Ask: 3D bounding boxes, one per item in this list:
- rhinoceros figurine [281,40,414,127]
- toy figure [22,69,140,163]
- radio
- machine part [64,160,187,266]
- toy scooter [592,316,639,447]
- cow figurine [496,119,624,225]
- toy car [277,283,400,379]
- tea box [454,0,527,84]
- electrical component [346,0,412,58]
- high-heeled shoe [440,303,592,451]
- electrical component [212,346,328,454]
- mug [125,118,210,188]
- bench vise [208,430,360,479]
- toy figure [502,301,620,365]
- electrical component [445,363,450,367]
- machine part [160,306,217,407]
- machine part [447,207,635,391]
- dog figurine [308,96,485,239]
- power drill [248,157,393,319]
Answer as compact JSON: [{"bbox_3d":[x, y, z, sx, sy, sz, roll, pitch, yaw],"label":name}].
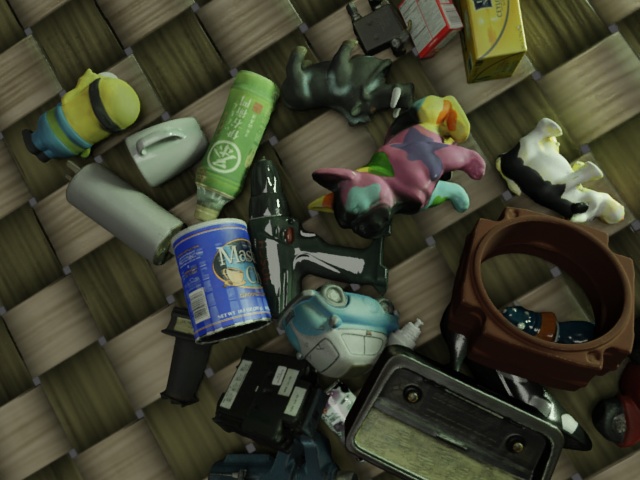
[{"bbox_3d":[0.038,-0.219,0.765,0.190,0.073,0.112,4,86,8],"label":"rhinoceros figurine"},{"bbox_3d":[-0.355,-0.177,0.810,0.180,0.082,0.089,-32,79,3],"label":"toy figure"},{"bbox_3d":[0.154,0.225,0.631,0.230,0.073,0.131,25,91,1],"label":"radio"},{"bbox_3d":[-0.284,-0.038,0.794,0.243,0.079,0.079,34,91,7],"label":"machine part"},{"bbox_3d":[0.446,0.192,0.686,0.135,0.075,0.183,23,93,8],"label":"toy scooter"},{"bbox_3d":[0.321,-0.071,0.721,0.098,0.068,0.167,-40,79,9],"label":"cow figurine"},{"bbox_3d":[0.030,0.128,0.698,0.161,0.109,0.103,14,49,-27],"label":"toy car"},{"bbox_3d":[0.227,-0.314,0.735,0.068,0.098,0.169,-7,87,7],"label":"tea box"},{"bbox_3d":[0.089,-0.312,0.778,0.078,0.045,0.102,-19,84,4],"label":"electrical component"},{"bbox_3d":[0.267,0.176,0.728,0.249,0.086,0.145,29,58,-10],"label":"high-heeled shoe"},{"bbox_3d":[-0.061,0.214,0.719,0.134,0.058,0.115,8,57,30],"label":"electrical component"},{"bbox_3d":[-0.220,-0.139,0.781,0.107,0.109,0.081,-29,79,-9],"label":"mug"},{"bbox_3d":[-0.056,0.371,0.695,0.224,0.128,0.241,-3,54,14],"label":"bench vise"},{"bbox_3d":[0.316,0.127,0.710,0.155,0.064,0.057,15,95,11],"label":"toy figure"},{"bbox_3d":[0.131,0.204,0.722,0.048,0.074,0.119,37,73,6],"label":"electrical component"},{"bbox_3d":[-0.196,0.171,0.789,0.084,0.039,0.138,9,86,0],"label":"machine part"},{"bbox_3d":[0.272,0.066,0.666,0.202,0.087,0.201,17,57,8],"label":"machine part"},{"bbox_3d":[0.088,-0.094,0.692,0.219,0.108,0.191,-8,64,-12],"label":"dog figurine"},{"bbox_3d":[-0.002,-0.002,0.754,0.207,0.086,0.232,2,88,3],"label":"power drill"}]
